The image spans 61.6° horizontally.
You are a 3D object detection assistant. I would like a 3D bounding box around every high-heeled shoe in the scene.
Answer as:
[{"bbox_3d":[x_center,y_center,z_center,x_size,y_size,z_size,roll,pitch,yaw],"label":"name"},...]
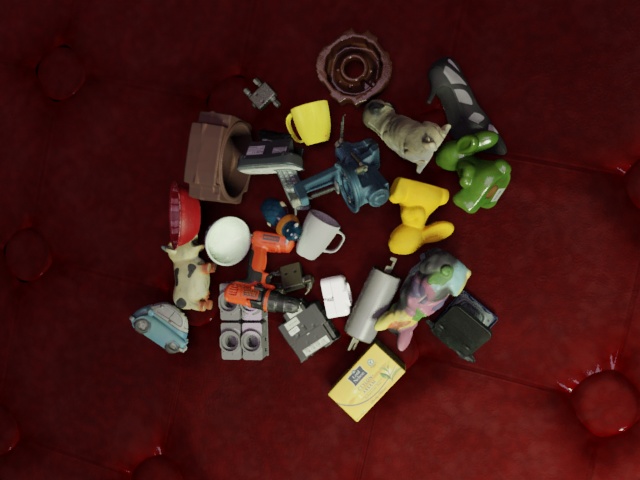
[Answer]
[{"bbox_3d":[0.343,-0.306,1.226,0.248,0.086,0.145,35,65,-10],"label":"high-heeled shoe"}]

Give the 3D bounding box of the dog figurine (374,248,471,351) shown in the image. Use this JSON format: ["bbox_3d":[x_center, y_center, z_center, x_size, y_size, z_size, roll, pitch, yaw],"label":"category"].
[{"bbox_3d":[0.219,0.135,1.189,0.108,0.191,0.219,38,79,1],"label":"dog figurine"}]

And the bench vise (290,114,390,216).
[{"bbox_3d":[0.037,-0.141,1.210,0.241,0.128,0.224,-23,62,-9],"label":"bench vise"}]

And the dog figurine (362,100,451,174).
[{"bbox_3d":[0.176,-0.247,1.196,0.190,0.172,0.121,33,86,1],"label":"dog figurine"}]

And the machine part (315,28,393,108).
[{"bbox_3d":[0.081,-0.401,1.265,0.179,0.056,0.179,0,91,10],"label":"machine part"}]

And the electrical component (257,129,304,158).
[{"bbox_3d":[-0.094,-0.222,1.296,0.119,0.048,0.074,10,111,11],"label":"electrical component"}]

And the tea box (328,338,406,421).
[{"bbox_3d":[0.111,0.328,1.267,0.098,0.068,0.169,41,99,7],"label":"tea box"}]

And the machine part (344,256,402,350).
[{"bbox_3d":[0.123,0.150,1.257,0.079,0.079,0.243,25,94,9],"label":"machine part"}]

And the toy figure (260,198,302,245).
[{"bbox_3d":[-0.086,-0.045,1.273,0.155,0.058,0.064,45,136,38],"label":"toy figure"}]

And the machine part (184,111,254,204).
[{"bbox_3d":[-0.227,-0.187,1.252,0.087,0.201,0.201,11,93,13],"label":"machine part"}]

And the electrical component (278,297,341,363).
[{"bbox_3d":[-0.031,0.208,1.297,0.115,0.058,0.134,-33,85,8],"label":"electrical component"}]

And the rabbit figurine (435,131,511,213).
[{"bbox_3d":[0.323,-0.164,1.181,0.170,0.121,0.159,48,140,29],"label":"rabbit figurine"}]

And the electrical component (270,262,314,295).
[{"bbox_3d":[-0.067,0.100,1.311,0.102,0.045,0.078,-21,59,8],"label":"electrical component"}]

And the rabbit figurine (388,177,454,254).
[{"bbox_3d":[0.216,-0.046,1.223,0.162,0.122,0.173,18,92,-6],"label":"rabbit figurine"}]

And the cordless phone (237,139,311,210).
[{"bbox_3d":[-0.100,-0.141,1.271,0.147,0.184,0.089,-2,47,20],"label":"cordless phone"}]

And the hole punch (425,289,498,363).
[{"bbox_3d":[0.329,0.190,1.223,0.142,0.092,0.115,39,128,5],"label":"hole punch"}]

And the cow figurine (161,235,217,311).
[{"bbox_3d":[-0.329,0.076,1.341,0.127,0.085,0.194,4,93,4],"label":"cow figurine"}]

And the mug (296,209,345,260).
[{"bbox_3d":[-0.003,-0.004,1.284,0.109,0.081,0.107,26,108,-20],"label":"mug"}]

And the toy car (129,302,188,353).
[{"bbox_3d":[-0.388,0.209,1.345,0.162,0.109,0.103,33,80,0],"label":"toy car"}]

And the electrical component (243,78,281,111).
[{"bbox_3d":[-0.142,-0.352,1.325,0.063,0.021,0.094,-44,84,9],"label":"electrical component"}]
